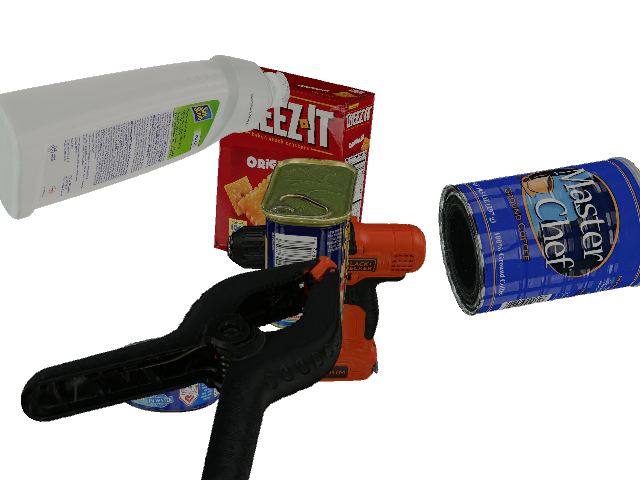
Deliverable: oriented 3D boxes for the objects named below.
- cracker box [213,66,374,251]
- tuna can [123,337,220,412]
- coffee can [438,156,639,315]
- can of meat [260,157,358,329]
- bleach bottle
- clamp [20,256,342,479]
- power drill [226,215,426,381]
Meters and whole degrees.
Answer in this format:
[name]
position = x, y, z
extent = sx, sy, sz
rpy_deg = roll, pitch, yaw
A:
[cracker box]
position = -0.035, -0.075, 1.214
extent = 0.164, 0.214, 0.072
rpy_deg = 17, 25, 26
[tuna can]
position = -0.121, 0.108, 0.864
extent = 0.086, 0.034, 0.086
rpy_deg = 3, 14, -1
[coffee can]
position = 0.173, -0.004, 0.826
extent = 0.140, 0.103, 0.103
rpy_deg = -10, 1, -8
[can of meat]
position = -0.007, 0.002, 0.710
extent = 0.057, 0.084, 0.102
rpy_deg = 4, 25, 4
[bleach bottle]
position = -0.140, -0.095, 0.874
extent = 0.250, 0.068, 0.103
rpy_deg = -17, -31, -29
[clamp]
position = -0.038, 0.063, 0.502
extent = 0.171, 0.039, 0.120
rpy_deg = -31, 52, -34
[power drill]
position = -0.002, 0.057, 1.023
extent = 0.184, 0.188, 0.057
rpy_deg = 2, 44, -8
